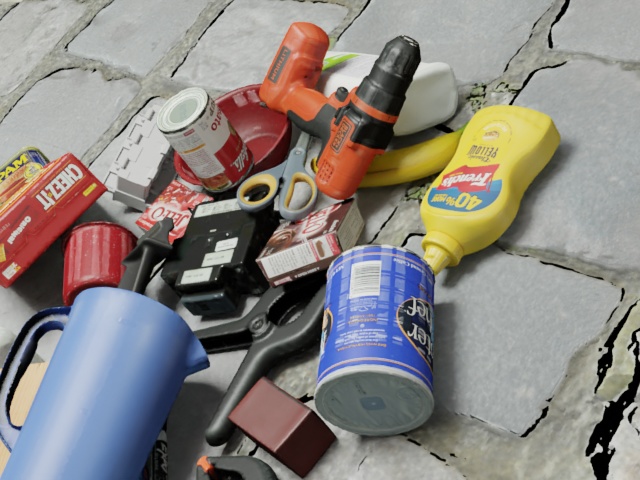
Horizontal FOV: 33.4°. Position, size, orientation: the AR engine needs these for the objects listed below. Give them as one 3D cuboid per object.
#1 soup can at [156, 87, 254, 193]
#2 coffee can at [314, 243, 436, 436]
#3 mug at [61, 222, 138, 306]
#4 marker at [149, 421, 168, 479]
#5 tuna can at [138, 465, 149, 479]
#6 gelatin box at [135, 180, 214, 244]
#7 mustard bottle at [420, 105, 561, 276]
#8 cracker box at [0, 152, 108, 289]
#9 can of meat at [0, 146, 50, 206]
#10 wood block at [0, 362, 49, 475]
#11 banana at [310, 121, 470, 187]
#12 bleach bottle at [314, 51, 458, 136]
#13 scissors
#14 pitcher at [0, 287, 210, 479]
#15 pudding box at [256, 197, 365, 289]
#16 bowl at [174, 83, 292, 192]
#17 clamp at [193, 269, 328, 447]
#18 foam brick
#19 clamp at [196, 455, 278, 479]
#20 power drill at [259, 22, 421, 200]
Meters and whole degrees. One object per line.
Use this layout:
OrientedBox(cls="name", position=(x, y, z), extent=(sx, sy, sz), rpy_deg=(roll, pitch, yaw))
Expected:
OrientedBox(cls="soup can", position=(-0.127, -0.110, 1.178), extent=(0.069, 0.102, 0.068), rpy_deg=(-18, 45, 19))
OrientedBox(cls="coffee can", position=(0.051, 0.089, 0.955), extent=(0.103, 0.102, 0.140), rpy_deg=(-15, 45, 23))
OrientedBox(cls="mug", position=(-0.258, 0.046, 1.232), extent=(0.117, 0.093, 0.081), rpy_deg=(-48, 36, 37))
OrientedBox(cls="marker", position=(-0.158, 0.216, 1.047), extent=(0.020, 0.020, 0.121), rpy_deg=(-24, 42, 14))
OrientedBox(cls="tuna can", position=(-0.210, 0.245, 1.045), extent=(0.086, 0.033, 0.086), rpy_deg=(-19, 44, 19))
OrientedBox(cls="gelatin box", position=(-0.168, -0.027, 1.270), extent=(0.073, 0.030, 0.089), rpy_deg=(-50, 42, -14))
OrientedBox(cls="mustard bottle", position=(0.152, -0.045, 1.042), extent=(0.096, 0.058, 0.191), rpy_deg=(13, 61, 42))
OrientedBox(cls="cracker box", position=(-0.352, -0.027, 1.304), extent=(0.164, 0.072, 0.214), rpy_deg=(-47, 14, -12))
OrientedBox(cls="can of meat", position=(-0.403, -0.067, 1.454), extent=(0.102, 0.057, 0.084), rpy_deg=(-41, 44, -3))
OrientedBox(cls="wood block", position=(-0.309, 0.237, 1.080), extent=(0.091, 0.090, 0.206), rpy_deg=(-10, 47, 26))
OrientedBox(cls="banana", position=(0.071, -0.083, 1.155), extent=(0.198, 0.037, 0.069), rpy_deg=(-9, 23, 25))
OrientedBox(cls="bleach bottle", position=(0.042, -0.184, 1.239), extent=(0.102, 0.068, 0.251), rpy_deg=(-23, 28, -26))
OrientedBox(cls="scissors", position=(-0.043, -0.086, 1.183), extent=(0.096, 0.016, 0.201), rpy_deg=(-5, 39, 1))
OrientedBox(cls="pitcher", position=(-0.223, 0.172, 0.994), extent=(0.149, 0.145, 0.242), rpy_deg=(-17, 42, 43))
OrientedBox(cls="pudding box", position=(-0.007, 0.001, 1.093), extent=(0.090, 0.039, 0.113), rpy_deg=(-21, 16, 18))
OrientedBox(cls="bowl", position=(-0.092, -0.111, 1.276), extent=(0.162, 0.055, 0.162), rpy_deg=(-19, 44, 19))
OrientedBox(cls="clamp", position=(-0.062, 0.094, 1.080), extent=(0.210, 0.036, 0.165), rpy_deg=(-42, 39, -4))
OrientedBox(cls="foam brick", position=(-0.034, 0.172, 0.977), extent=(0.051, 0.053, 0.078), rpy_deg=(-49, 41, -14))
OrientedBox(cls="clamp", position=(-0.065, 0.247, 0.936), extent=(0.120, 0.039, 0.172), rpy_deg=(-43, 34, -26))
OrientedBox(cls="power drill", position=(0.017, -0.161, 1.133), extent=(0.188, 0.057, 0.185), rpy_deg=(50, 119, 45))
